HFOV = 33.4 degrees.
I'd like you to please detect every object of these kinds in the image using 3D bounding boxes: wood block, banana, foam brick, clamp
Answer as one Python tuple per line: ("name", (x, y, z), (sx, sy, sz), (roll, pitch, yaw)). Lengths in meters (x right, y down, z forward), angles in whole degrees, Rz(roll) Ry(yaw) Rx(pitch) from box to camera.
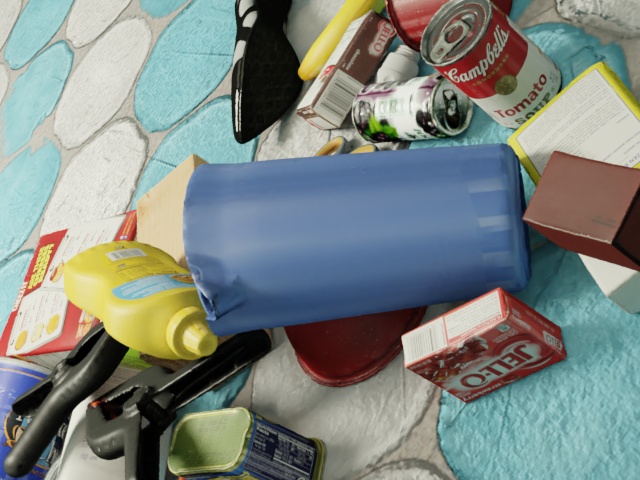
("wood block", (-0.115, 0.030, 1.031), (0.091, 0.090, 0.206), (-38, 39, 25))
("banana", (0.045, -0.247, 1.103), (0.198, 0.037, 0.070), (-58, 16, -3))
("foam brick", (0.180, -0.018, 0.677), (0.078, 0.051, 0.053), (23, 85, 53))
("clamp", (-0.226, 0.135, 0.961), (0.172, 0.039, 0.120), (-45, 29, 16))
("clamp", (-0.131, 0.134, 0.876), (0.164, 0.036, 0.210), (-48, 20, -24))

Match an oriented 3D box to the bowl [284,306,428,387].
("bowl", (0.018, 0.039, 0.897), (0.162, 0.055, 0.162), (-30, 43, 32))

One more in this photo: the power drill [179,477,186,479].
("power drill", (-0.139, 0.293, 0.890), (0.188, 0.057, 0.185), (-55, 39, 8))

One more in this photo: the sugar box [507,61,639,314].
("sugar box", (0.206, -0.040, 0.743), (0.093, 0.048, 0.176), (-42, 42, 21))

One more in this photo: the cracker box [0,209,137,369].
("cracker box", (-0.261, 0.064, 1.195), (0.214, 0.072, 0.164), (-12, 53, 46))

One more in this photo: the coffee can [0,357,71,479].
("coffee can", (-0.324, 0.207, 1.131), (0.103, 0.102, 0.140), (-9, 57, 46))

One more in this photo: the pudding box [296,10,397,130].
("pudding box", (0.026, -0.162, 1.031), (0.113, 0.039, 0.090), (-57, 10, -2))

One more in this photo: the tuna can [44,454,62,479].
("tuna can", (-0.243, 0.251, 1.062), (0.086, 0.033, 0.086), (-30, 44, 33))

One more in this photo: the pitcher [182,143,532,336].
("pitcher", (0.031, -0.011, 0.799), (0.243, 0.145, 0.149), (-6, 74, 14))

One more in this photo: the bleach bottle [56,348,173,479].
("bleach bottle", (-0.178, 0.144, 1.028), (0.068, 0.102, 0.250), (119, 164, -47))

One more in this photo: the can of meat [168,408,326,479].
("can of meat", (-0.061, 0.176, 0.862), (0.102, 0.083, 0.057), (-16, 52, 43))

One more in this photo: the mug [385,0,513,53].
("mug", (0.124, -0.225, 0.956), (0.082, 0.093, 0.117), (-6, 23, 42))

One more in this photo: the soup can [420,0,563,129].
("soup can", (0.138, -0.141, 0.851), (0.069, 0.102, 0.068), (-30, 44, 33))

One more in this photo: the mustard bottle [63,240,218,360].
("mustard bottle", (-0.136, 0.053, 0.883), (0.192, 0.096, 0.058), (27, 118, 53))

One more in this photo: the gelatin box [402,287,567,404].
("gelatin box", (0.114, 0.075, 0.740), (0.089, 0.073, 0.030), (-30, 44, 31))

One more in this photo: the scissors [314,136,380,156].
("scissors", (-0.007, -0.023, 0.967), (0.096, 0.016, 0.201), (-8, 43, 42))
